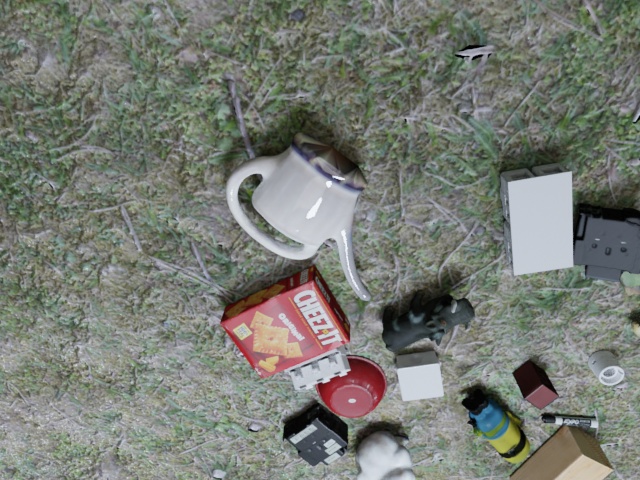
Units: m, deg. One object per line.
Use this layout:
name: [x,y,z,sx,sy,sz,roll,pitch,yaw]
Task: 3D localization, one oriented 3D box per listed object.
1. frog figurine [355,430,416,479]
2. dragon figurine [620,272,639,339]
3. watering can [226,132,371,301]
frog figurine: [0.142,0.510,1.137,0.136,0.162,0.121,-28,109,15]
dragon figurine: [0.668,0.040,0.942,0.242,0.124,0.403,-2,113,12]
watering can: [0.003,-0.047,0.927,0.346,0.106,0.221,34,110,-11]
